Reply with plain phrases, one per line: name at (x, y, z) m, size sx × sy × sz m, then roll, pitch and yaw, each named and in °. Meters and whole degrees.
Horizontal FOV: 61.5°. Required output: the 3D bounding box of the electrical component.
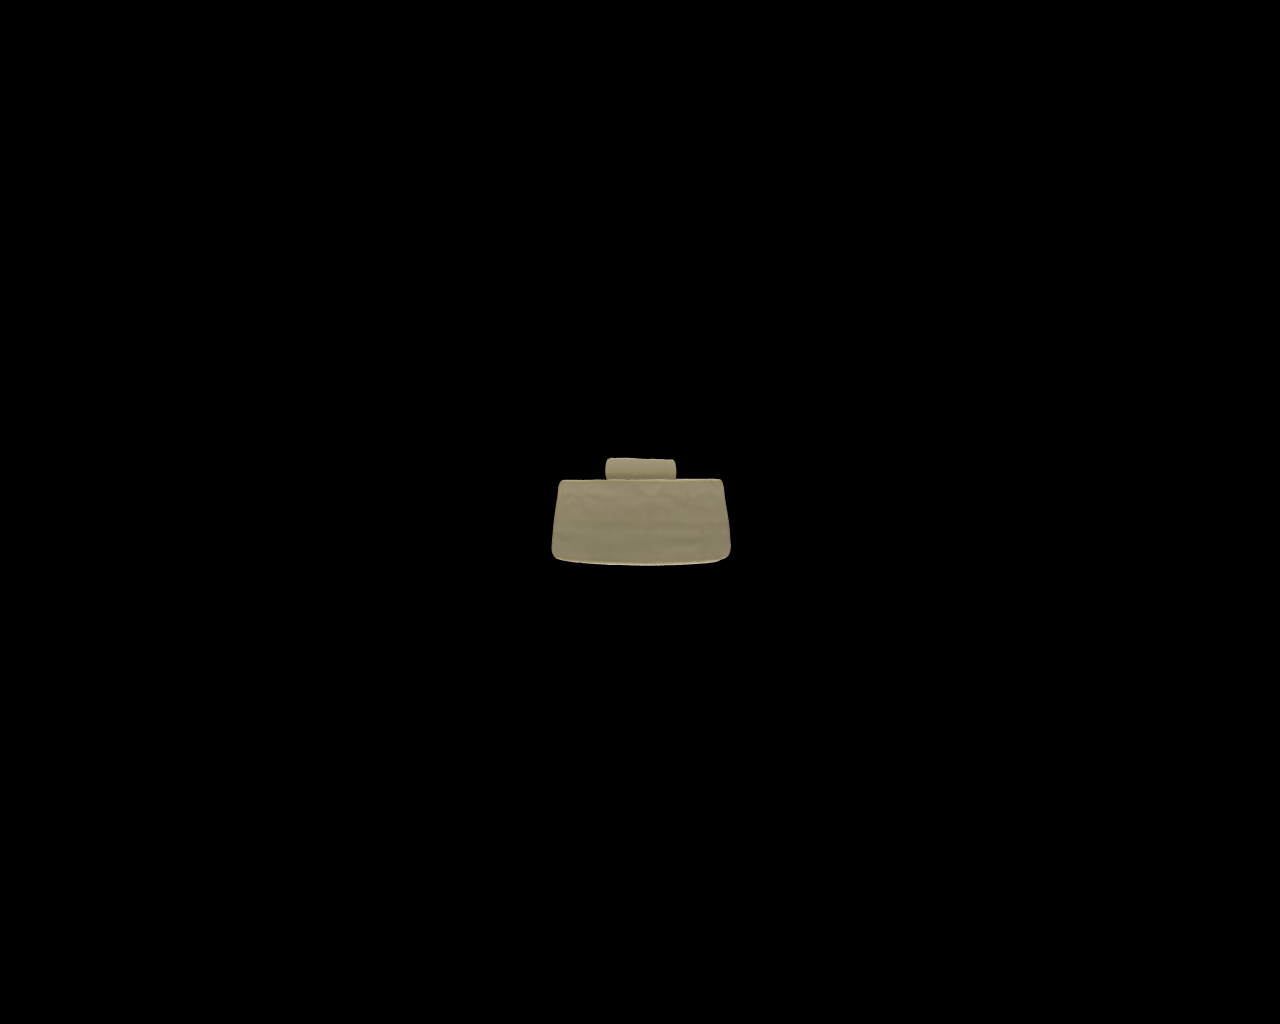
electrical component at (0.001, -0.003, 0.650) m, size 0.108 × 0.060 × 0.108 m, roll 0°, pitch 2°, yaw 0°
